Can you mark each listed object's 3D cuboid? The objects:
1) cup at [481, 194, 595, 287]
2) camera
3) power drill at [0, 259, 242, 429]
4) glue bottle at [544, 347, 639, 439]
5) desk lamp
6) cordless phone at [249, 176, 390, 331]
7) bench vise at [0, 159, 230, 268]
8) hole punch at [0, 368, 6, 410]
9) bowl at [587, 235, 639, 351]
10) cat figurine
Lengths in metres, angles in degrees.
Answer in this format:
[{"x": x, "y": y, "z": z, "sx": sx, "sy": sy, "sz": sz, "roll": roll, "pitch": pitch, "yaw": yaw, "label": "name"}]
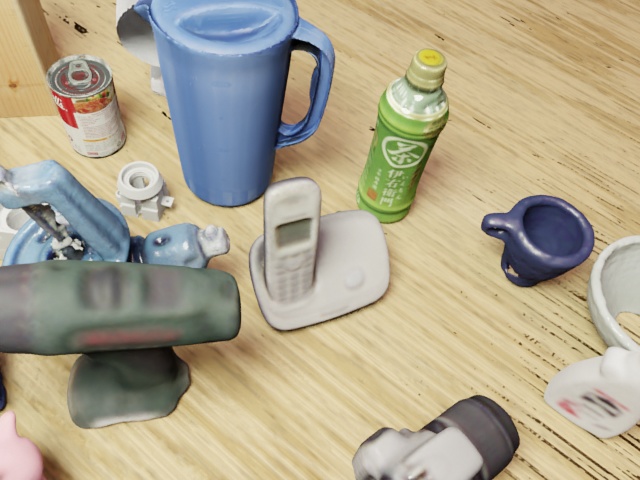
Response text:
[{"x": 0.227, "y": 0.009, "z": 0.636, "sx": 0.117, "sy": 0.095, "sz": 0.091, "roll": 10, "pitch": 56, "yaw": -1, "label": "cup"}, {"x": 0.120, "y": 0.205, "z": 0.490, "sx": 0.137, "sy": 0.101, "sz": 0.143, "roll": -29, "pitch": 65, "yaw": -24, "label": "camera"}, {"x": -0.178, "y": 0.084, "z": 0.461, "sx": 0.230, "sy": 0.208, "sz": 0.075, "roll": -7, "pitch": 58, "yaw": -12, "label": "power drill"}, {"x": 0.274, "y": 0.128, "z": 0.519, "sx": 0.078, "sy": 0.173, "sz": 0.037, "roll": 29, "pitch": 58, "yaw": 11, "label": "glue bottle"}, {"x": -0.170, "y": -0.268, "z": 0.687, "sx": 0.118, "sy": 0.213, "sz": 0.203, "roll": -3, "pitch": 58, "yaw": -9, "label": "desk lamp"}, {"x": 0.005, "y": 0.002, "z": 0.554, "sx": 0.148, "sy": 0.185, "sz": 0.094, "roll": -18, "pitch": 61, "yaw": -18, "label": "cordless phone"}, {"x": -0.194, "y": -0.010, "z": 0.512, "sx": 0.208, "sy": 0.220, "sz": 0.121, "roll": -23, "pitch": 63, "yaw": -21, "label": "bench vise"}, {"x": -0.338, "y": 0.106, "z": 0.494, "sx": 0.101, "sy": 0.091, "sz": 0.108, "roll": -20, "pitch": 62, "yaw": -19, "label": "hole punch"}, {"x": 0.359, "y": 0.082, "z": 0.620, "sx": 0.167, "sy": 0.075, "sz": 0.167, "roll": 4, "pitch": 57, "yaw": -6, "label": "bowl"}, {"x": -0.252, "y": 0.202, "z": 0.429, "sx": 0.067, "sy": 0.118, "sz": 0.128, "roll": 26, "pitch": 58, "yaw": 9, "label": "cat figurine"}]
